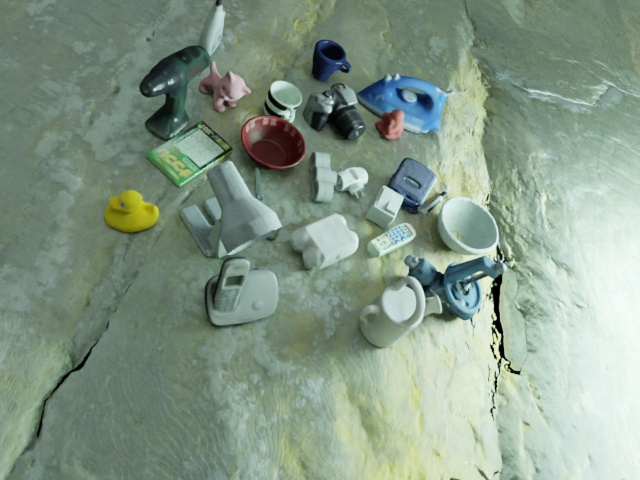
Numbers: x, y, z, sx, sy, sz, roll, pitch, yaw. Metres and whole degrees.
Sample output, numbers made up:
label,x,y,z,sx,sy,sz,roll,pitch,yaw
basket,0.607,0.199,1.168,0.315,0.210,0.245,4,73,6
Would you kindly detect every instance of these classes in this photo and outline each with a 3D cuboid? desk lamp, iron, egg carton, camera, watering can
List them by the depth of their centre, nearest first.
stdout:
label,x,y,z,sx,sy,sz,roll,pitch,yaw
desk lamp,-0.183,-0.046,1.150,0.118,0.213,0.203,-26,73,-33
watering can,0.171,0.142,1.196,0.173,0.194,0.101,-22,70,-32
egg carton,0.012,0.005,1.292,0.151,0.069,0.107,-26,73,-33
camera,0.052,-0.332,1.499,0.143,0.100,0.136,-21,70,-32
iron,0.240,-0.404,1.598,0.259,0.141,0.118,16,55,-13

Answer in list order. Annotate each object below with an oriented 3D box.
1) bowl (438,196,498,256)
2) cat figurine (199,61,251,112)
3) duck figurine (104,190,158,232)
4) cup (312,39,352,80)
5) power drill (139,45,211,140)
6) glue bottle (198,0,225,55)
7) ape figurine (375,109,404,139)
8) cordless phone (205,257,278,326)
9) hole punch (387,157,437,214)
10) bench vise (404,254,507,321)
label,x,y,z,sx,sy,sz,roll,pitch,yaw
bowl,0.363,-0.023,1.455,0.168,0.074,0.167,11,56,-17
cat figurine,-0.231,-0.380,1.398,0.067,0.117,0.127,-33,76,-35
duck figurine,-0.379,-0.067,1.159,0.105,0.086,0.077,1,60,-22
cup,0.027,-0.483,1.585,0.118,0.095,0.092,36,53,1
power drill,-0.327,-0.324,1.265,0.075,0.208,0.230,31,53,-2
glue bottle,-0.268,-0.553,1.455,0.037,0.173,0.078,28,53,-4
ape figurine,0.198,-0.321,1.560,0.076,0.092,0.078,25,53,-7
cordless phone,-0.141,0.087,1.103,0.148,0.185,0.094,-9,64,-27
hole punch,0.232,-0.139,1.461,0.108,0.091,0.101,32,53,-2
bench vise,0.292,0.091,1.264,0.208,0.219,0.121,14,56,-14
